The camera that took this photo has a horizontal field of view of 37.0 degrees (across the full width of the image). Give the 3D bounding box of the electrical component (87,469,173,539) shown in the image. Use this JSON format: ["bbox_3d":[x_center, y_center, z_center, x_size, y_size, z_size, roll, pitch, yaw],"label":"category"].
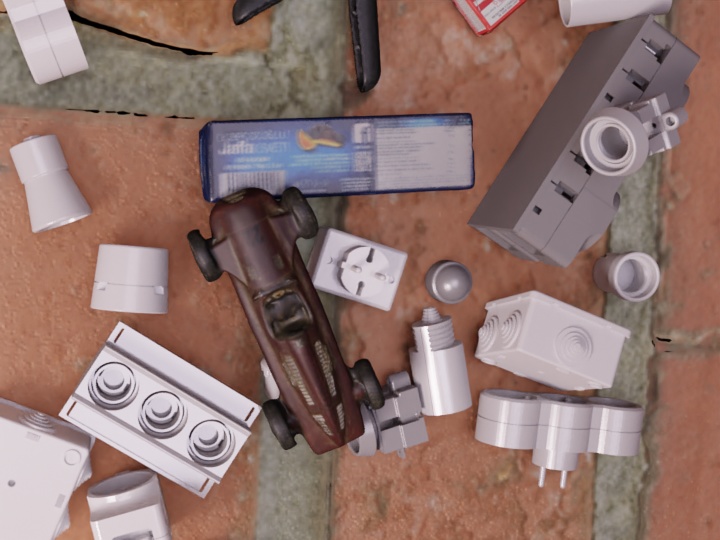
[{"bbox_3d":[-0.166,0.181,0.781,0.050,0.089,0.055,-14,97,-11],"label":"electrical component"}]

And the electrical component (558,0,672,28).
[{"bbox_3d":[0.191,-0.227,0.809,0.077,0.044,0.079,-8,113,0],"label":"electrical component"}]

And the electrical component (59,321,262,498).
[{"bbox_3d":[-0.146,0.101,0.792,0.121,0.063,0.078,33,87,-13],"label":"electrical component"}]

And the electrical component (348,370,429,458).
[{"bbox_3d":[0.017,0.117,0.840,0.055,0.048,0.066,-15,98,-19],"label":"electrical component"}]

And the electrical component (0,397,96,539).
[{"bbox_3d":[-0.250,0.148,0.780,0.100,0.048,0.099,23,90,-13],"label":"electrical component"}]

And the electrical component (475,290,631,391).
[{"bbox_3d":[0.147,0.058,0.838,0.100,0.100,0.048,22,76,-13],"label":"electrical component"}]

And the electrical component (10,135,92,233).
[{"bbox_3d":[-0.225,-0.064,0.774,0.044,0.044,0.065,-20,94,-10],"label":"electrical component"}]

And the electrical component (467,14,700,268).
[{"bbox_3d":[0.172,-0.095,0.827,0.060,0.105,0.186,34,87,-13],"label":"electrical component"}]

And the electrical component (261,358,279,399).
[{"bbox_3d":[-0.051,0.093,0.824,0.048,0.048,0.062,-3,102,-12],"label":"electrical component"}]

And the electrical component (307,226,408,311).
[{"bbox_3d":[0.000,0.000,0.810,0.066,0.077,0.047,18,91,-13],"label":"electrical component"}]

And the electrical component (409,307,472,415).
[{"bbox_3d":[0.061,0.069,0.847,0.043,0.043,0.081,-10,96,-12],"label":"electrical component"}]

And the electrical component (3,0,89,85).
[{"bbox_3d":[-0.218,-0.208,0.757,0.074,0.052,0.138,-21,98,-11],"label":"electrical component"}]

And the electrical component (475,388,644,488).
[{"bbox_3d":[0.160,0.140,0.870,0.138,0.052,0.073,6,93,-13],"label":"electrical component"}]

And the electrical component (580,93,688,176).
[{"bbox_3d":[0.183,-0.092,0.739,0.055,0.066,0.048,-29,103,-43],"label":"electrical component"}]

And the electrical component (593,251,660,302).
[{"bbox_3d":[0.215,0.004,0.875,0.040,0.046,0.040,-1,95,-13],"label":"electrical component"}]

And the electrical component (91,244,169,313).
[{"bbox_3d":[-0.167,0.006,0.786,0.055,0.055,0.047,5,90,-13],"label":"electrical component"}]
